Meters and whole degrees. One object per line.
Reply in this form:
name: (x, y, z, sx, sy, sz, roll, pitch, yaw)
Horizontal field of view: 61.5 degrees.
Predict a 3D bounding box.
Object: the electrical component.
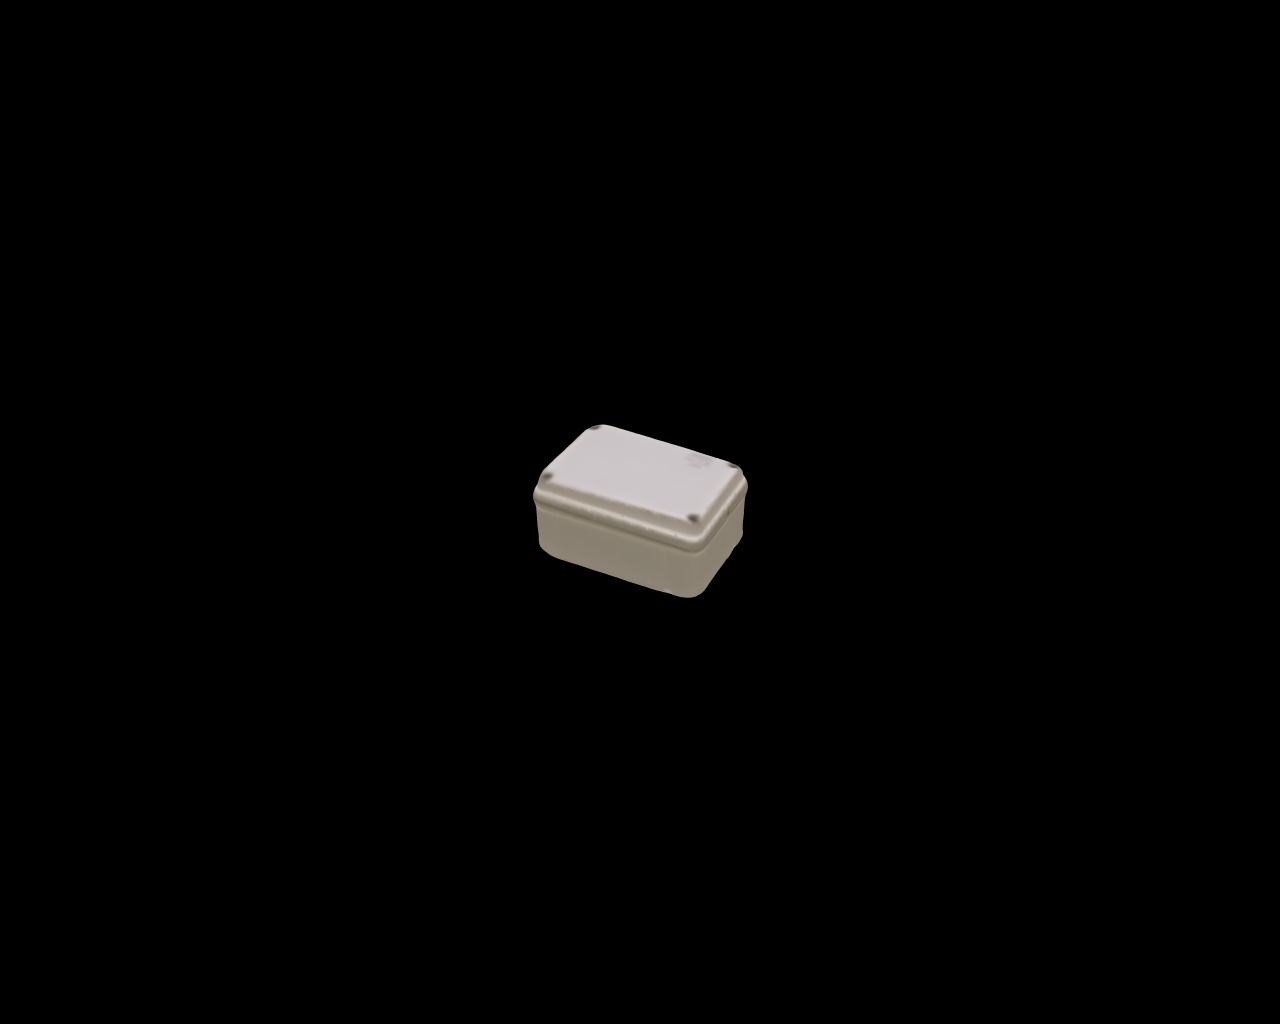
electrical component: (0.001, -0.003, 0.650, 0.113, 0.057, 0.078, 17, 40, 22)
